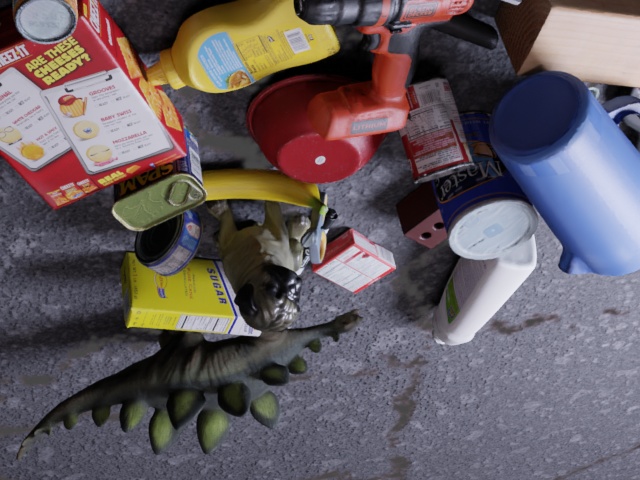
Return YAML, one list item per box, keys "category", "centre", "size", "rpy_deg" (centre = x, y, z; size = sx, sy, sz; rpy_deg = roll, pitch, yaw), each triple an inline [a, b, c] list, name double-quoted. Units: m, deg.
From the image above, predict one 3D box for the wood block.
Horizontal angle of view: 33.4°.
- category: "wood block"
  centre: [0.299, -0.222, 1.097]
  size: [0.205, 0.091, 0.090]
  rpy_deg: [3, 140, -17]

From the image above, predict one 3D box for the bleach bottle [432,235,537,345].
- category: "bleach bottle"
  centre: [0.208, 0.063, 1.442]
  size: [0.068, 0.102, 0.251]
  rpy_deg: [8, 145, -14]

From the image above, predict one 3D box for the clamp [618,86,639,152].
- category: "clamp"
  centre: [0.392, -0.142, 1.264]
  size: [0.120, 0.039, 0.171]
  rpy_deg: [-37, 132, 22]

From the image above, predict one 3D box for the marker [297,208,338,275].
- category: "marker"
  centre: [-0.009, 0.002, 1.357]
  size: [0.020, 0.020, 0.121]
  rpy_deg: [9, 137, -24]

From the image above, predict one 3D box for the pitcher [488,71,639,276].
- category: "pitcher"
  centre: [0.282, -0.078, 1.122]
  size: [0.145, 0.149, 0.242]
  rpy_deg: [-10, 148, 33]

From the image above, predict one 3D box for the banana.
- category: "banana"
  centre: [-0.086, -0.060, 1.222]
  size: [0.198, 0.069, 0.037]
  rpy_deg: [3, 108, 5]

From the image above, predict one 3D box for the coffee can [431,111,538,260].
- category: "coffee can"
  centre: [0.181, -0.063, 1.226]
  size: [0.102, 0.140, 0.103]
  rpy_deg: [-7, 142, -6]

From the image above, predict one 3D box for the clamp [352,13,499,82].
- category: "clamp"
  centre: [0.086, -0.234, 1.069]
  size: [0.165, 0.036, 0.210]
  rpy_deg: [-16, 143, 10]

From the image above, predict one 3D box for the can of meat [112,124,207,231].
- category: "can of meat"
  centre: [-0.179, -0.071, 1.170]
  size: [0.102, 0.084, 0.057]
  rpy_deg: [-24, 140, 15]

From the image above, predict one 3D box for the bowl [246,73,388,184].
- category: "bowl"
  centre: [-0.001, -0.109, 1.167]
  size: [0.162, 0.055, 0.162]
  rpy_deg: [0, 148, 0]

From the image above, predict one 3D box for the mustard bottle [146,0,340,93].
- category: "mustard bottle"
  centre: [-0.083, -0.194, 1.060]
  size: [0.192, 0.058, 0.096]
  rpy_deg: [-19, 147, 9]

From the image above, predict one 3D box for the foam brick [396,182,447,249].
- category: "foam brick"
  centre: [0.142, -0.036, 1.322]
  size: [0.052, 0.051, 0.078]
  rpy_deg: [24, 130, -37]

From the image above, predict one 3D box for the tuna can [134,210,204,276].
- category: "tuna can"
  centre: [-0.179, -0.003, 1.255]
  size: [0.086, 0.086, 0.033]
  rpy_deg: [-33, 136, 25]

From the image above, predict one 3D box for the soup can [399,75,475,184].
- category: "soup can"
  centre: [0.120, -0.119, 1.155]
  size: [0.068, 0.102, 0.068]
  rpy_deg: [-17, 177, -1]

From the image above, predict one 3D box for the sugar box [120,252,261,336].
- category: "sugar box"
  centre: [-0.159, 0.068, 1.344]
  size: [0.176, 0.093, 0.048]
  rpy_deg: [4, 139, -20]

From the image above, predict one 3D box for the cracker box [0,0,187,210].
- category: "cracker box"
  centre: [-0.255, -0.141, 1.073]
  size: [0.164, 0.072, 0.213]
  rpy_deg: [-21, 140, 10]

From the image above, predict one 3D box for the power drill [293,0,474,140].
- category: "power drill"
  centre: [0.045, -0.180, 1.025]
  size: [0.184, 0.057, 0.188]
  rpy_deg: [-10, 146, -24]

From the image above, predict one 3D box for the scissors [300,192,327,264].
- category: "scissors"
  centre: [-0.007, -0.022, 1.227]
  size: [0.016, 0.096, 0.201]
  rpy_deg: [4, 170, 5]

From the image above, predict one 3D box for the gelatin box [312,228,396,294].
- category: "gelatin box"
  centre: [0.043, 0.028, 1.395]
  size: [0.073, 0.030, 0.089]
  rpy_deg: [-34, 136, 28]
